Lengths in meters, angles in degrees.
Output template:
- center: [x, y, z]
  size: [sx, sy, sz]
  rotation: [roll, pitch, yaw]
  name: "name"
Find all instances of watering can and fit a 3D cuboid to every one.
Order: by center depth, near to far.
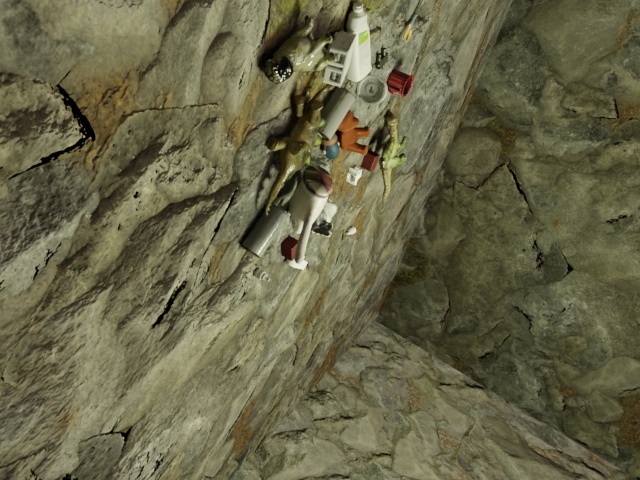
- center: [-0.037, -0.101, 1.678]
  size: [0.356, 0.103, 0.220]
  rotation: [-96, -150, -48]
  name: "watering can"

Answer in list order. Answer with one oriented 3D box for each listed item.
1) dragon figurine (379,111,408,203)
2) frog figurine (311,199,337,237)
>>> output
- center: [0.300, -0.366, 2.302]
  size: [0.243, 0.122, 0.409]
  rotation: [-6, 104, -69]
  name: "dragon figurine"
- center: [0.006, -0.104, 2.057]
  size: [0.135, 0.122, 0.163]
  rotation: [63, 22, -57]
  name: "frog figurine"
